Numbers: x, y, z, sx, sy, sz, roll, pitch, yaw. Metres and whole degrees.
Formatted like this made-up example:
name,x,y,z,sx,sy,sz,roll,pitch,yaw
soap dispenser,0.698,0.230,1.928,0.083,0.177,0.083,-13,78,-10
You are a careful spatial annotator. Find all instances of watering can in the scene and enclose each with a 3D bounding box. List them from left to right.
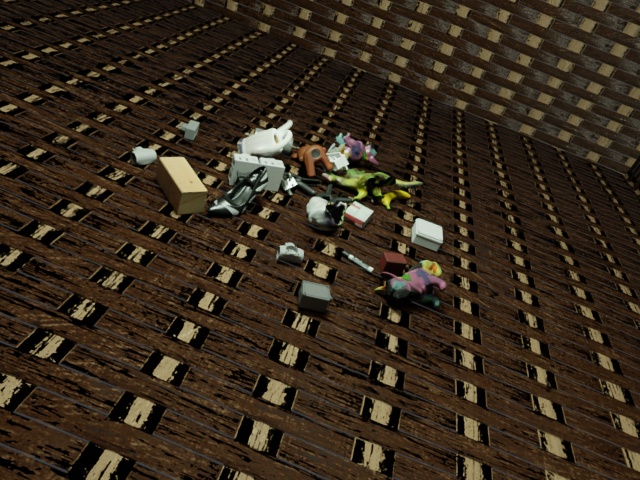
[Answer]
name,x,y,z,sx,sy,sz,roll,pitch,yaw
watering can,-0.212,-0.394,2.062,0.224,0.102,0.354,-16,25,11

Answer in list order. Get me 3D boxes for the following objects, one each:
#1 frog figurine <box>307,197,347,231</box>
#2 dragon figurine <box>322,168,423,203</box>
name,x,y,z,sx,sy,sz,roll,pitch,yaw
frog figurine,0.006,-0.093,1.852,0.159,0.121,0.139,2,24,44
dragon figurine,0.203,-0.258,2.159,0.411,0.120,0.247,-5,32,-26
